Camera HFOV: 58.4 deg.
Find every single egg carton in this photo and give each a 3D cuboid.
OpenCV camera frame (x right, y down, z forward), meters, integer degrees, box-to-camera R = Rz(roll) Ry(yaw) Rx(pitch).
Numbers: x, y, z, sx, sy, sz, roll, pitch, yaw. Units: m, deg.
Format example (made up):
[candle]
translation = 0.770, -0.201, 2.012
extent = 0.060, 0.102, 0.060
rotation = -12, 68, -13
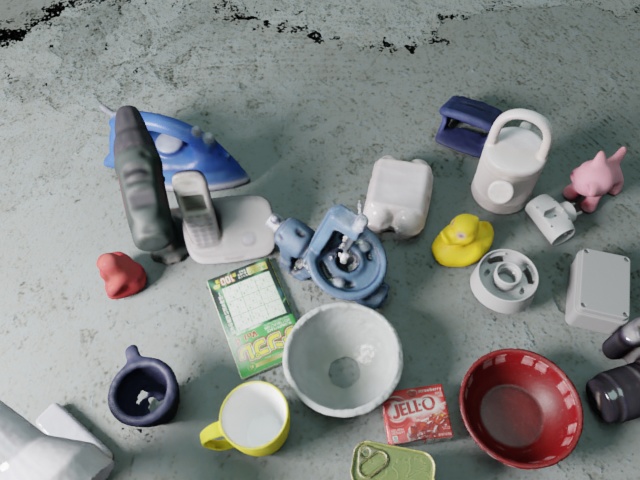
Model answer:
[egg carton]
translation = 0.133, -0.075, 0.966
extent = 0.107, 0.069, 0.150
rotation = 9, 60, 8

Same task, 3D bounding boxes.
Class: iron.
[iron]
translation = -0.253, -0.167, 0.995
extent = 0.258, 0.141, 0.119
rotation = 10, 60, 8

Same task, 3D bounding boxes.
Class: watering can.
[watering can]
translation = 0.311, -0.128, 0.918
extent = 0.101, 0.194, 0.173
rotation = 2, 59, 4

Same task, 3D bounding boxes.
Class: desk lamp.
[desk lamp]
translation = -0.336, 0.272, 0.691
extent = 0.202, 0.214, 0.118
rotation = 32, 65, 20

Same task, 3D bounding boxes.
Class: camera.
[camera]
translation = 0.435, 0.183, 0.781
extent = 0.137, 0.101, 0.143
rotation = -15, 59, -6

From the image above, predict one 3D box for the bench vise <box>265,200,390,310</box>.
[bench vise]
translation = 0.004, 0.013, 0.830
extent = 0.207, 0.220, 0.121
rotation = 12, 60, 10

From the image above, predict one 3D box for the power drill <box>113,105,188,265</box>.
[power drill]
translation = -0.262, -0.064, 0.894
extent = 0.075, 0.208, 0.229
rotation = -16, 60, -7

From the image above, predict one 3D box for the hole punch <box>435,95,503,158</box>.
[hole punch]
translation = 0.270, -0.221, 1.037
extent = 0.108, 0.091, 0.101
rotation = 23, 63, 16

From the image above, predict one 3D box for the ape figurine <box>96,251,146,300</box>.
[ape figurine]
translation = -0.318, 0.048, 0.896
extent = 0.076, 0.092, 0.078
rotation = 8, 60, 7

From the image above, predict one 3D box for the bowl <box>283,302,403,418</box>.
[bowl]
translation = 0.033, 0.177, 0.815
extent = 0.167, 0.075, 0.167
rotation = -1, 59, 2

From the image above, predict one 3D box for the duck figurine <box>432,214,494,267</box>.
[duck figurine]
translation = 0.232, -0.010, 0.914
extent = 0.104, 0.086, 0.077
rotation = -21, 60, -10

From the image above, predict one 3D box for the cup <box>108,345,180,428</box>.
[cup]
translation = -0.237, 0.210, 0.794
extent = 0.092, 0.095, 0.117
rotation = -23, 61, -11

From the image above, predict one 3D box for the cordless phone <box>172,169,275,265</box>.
[cordless phone]
translation = -0.148, -0.044, 0.891
extent = 0.147, 0.185, 0.094
rotation = -9, 59, -3

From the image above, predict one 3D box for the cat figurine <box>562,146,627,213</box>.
[cat figurine]
translation = 0.460, -0.107, 0.945
extent = 0.128, 0.118, 0.067
rotation = -36, 64, -18
